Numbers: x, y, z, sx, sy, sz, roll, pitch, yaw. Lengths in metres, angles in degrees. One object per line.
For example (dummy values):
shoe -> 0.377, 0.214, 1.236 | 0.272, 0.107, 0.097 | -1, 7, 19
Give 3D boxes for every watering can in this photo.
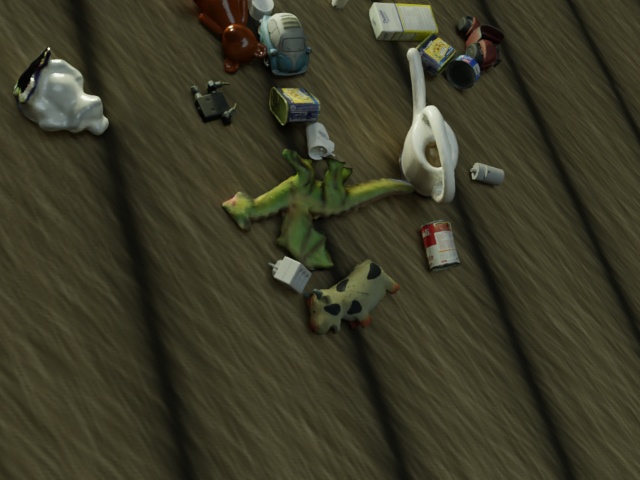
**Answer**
watering can -> 0.237, -0.234, 1.160 | 0.104, 0.221, 0.352 | -9, 74, -4

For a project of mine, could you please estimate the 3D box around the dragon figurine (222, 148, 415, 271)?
dragon figurine -> 0.003, -0.055, 1.088 | 0.409, 0.122, 0.244 | 13, 84, -14

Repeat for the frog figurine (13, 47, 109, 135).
frog figurine -> -0.484, -0.264, 0.981 | 0.157, 0.122, 0.140 | 35, 46, -46
